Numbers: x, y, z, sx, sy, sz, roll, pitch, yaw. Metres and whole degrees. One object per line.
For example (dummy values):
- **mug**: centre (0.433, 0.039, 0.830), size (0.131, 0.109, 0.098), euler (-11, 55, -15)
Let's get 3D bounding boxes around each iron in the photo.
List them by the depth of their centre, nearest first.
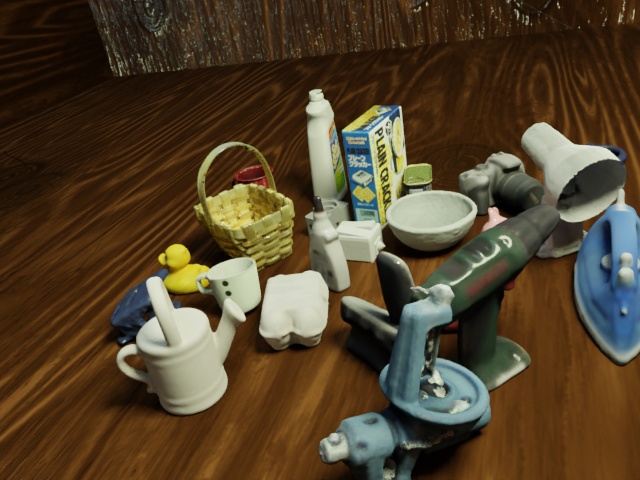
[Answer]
- **iron**: centre (0.427, 0.039, 0.811), size (0.118, 0.142, 0.259), euler (2, 31, 22)

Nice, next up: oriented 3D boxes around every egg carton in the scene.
- **egg carton**: centre (-0.039, 0.109, 0.916), size (0.107, 0.069, 0.150), euler (-8, 28, 5)

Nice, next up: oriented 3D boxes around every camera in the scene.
- **camera**: centre (0.369, -0.109, 1.144), size (0.143, 0.101, 0.136), euler (-18, 29, -14)

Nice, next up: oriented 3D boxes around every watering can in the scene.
- **watering can**: centre (-0.192, 0.133, 0.792), size (0.173, 0.194, 0.100), euler (-29, 33, -30)

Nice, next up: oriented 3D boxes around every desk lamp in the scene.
- **desk lamp**: centre (0.397, -0.078, 0.959), size (0.118, 0.214, 0.202), euler (-15, 29, -8)

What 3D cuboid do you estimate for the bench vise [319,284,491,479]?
- **bench vise**: centre (0.099, 0.166, 0.607), size (0.121, 0.220, 0.208), euler (18, 39, 41)

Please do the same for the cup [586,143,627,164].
- **cup**: centre (0.548, -0.135, 1.137), size (0.091, 0.095, 0.117), euler (-6, 29, 8)

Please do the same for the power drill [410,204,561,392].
- **power drill**: centre (0.219, 0.080, 0.735), size (0.230, 0.209, 0.075), euler (-24, 31, -24)

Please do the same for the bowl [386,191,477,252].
- **bowl**: centre (0.209, -0.026, 1.074), size (0.167, 0.075, 0.167), euler (-8, 28, 5)

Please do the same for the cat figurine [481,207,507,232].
- **cat figurine**: centre (0.299, -0.008, 0.964), size (0.067, 0.118, 0.128), euler (-2, 29, 15)

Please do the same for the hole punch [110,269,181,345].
- **hole punch**: centre (-0.304, 0.111, 0.979), size (0.101, 0.091, 0.108), euler (-8, 29, 5)

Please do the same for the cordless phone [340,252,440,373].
- **cordless phone**: centre (0.088, 0.084, 0.798), size (0.094, 0.185, 0.147), euler (-29, 33, -30)

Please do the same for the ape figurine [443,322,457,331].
- **ape figurine**: centre (0.189, 0.087, 0.857), size (0.078, 0.092, 0.075), euler (-30, 34, -31)

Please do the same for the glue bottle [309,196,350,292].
- **glue bottle**: centre (0.009, 0.004, 0.983), size (0.037, 0.173, 0.077), euler (-29, 33, -30)

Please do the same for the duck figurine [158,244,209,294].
- **duck figurine**: centre (-0.258, 0.049, 1.082), size (0.104, 0.086, 0.077), euler (2, 31, 21)
